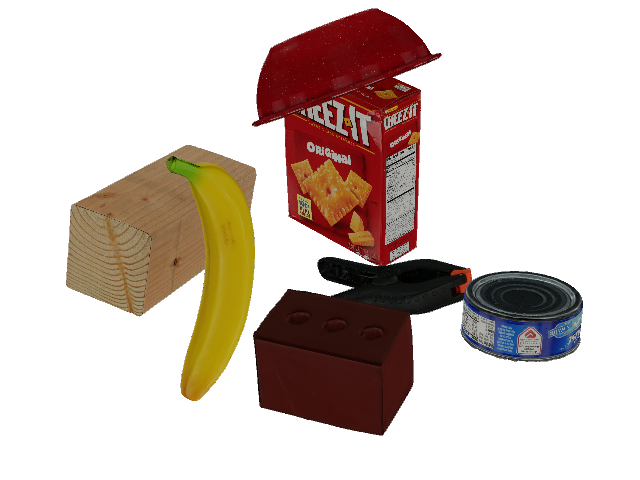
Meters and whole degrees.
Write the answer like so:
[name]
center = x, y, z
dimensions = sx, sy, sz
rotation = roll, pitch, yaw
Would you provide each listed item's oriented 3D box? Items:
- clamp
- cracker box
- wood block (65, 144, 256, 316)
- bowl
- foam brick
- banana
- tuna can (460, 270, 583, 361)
[clamp]
center = 0.057, 0.051, 1.021
dimensions = 0.172, 0.039, 0.120
rotation = -3, 32, 26
[cracker box]
center = 0.033, -0.096, 1.243
dimensions = 0.072, 0.214, 0.164
rotation = -31, 44, -33
[wood block]
center = -0.155, -0.017, 1.075
dimensions = 0.090, 0.091, 0.205
rotation = 20, 28, 18
[bowl]
center = 0.012, -0.144, 0.855
dimensions = 0.162, 0.055, 0.162
rotation = -20, 8, 3
[foam brick]
center = 0.008, 0.068, 0.602
dimensions = 0.078, 0.051, 0.053
rotation = 10, 31, 20
[banana]
center = -0.079, 0.023, 0.787
dimensions = 0.069, 0.198, 0.037
rotation = -15, 27, -28
[tuna can]
center = 0.145, 0.053, 0.769
dimensions = 0.086, 0.034, 0.086
rotation = 0, 22, 0
